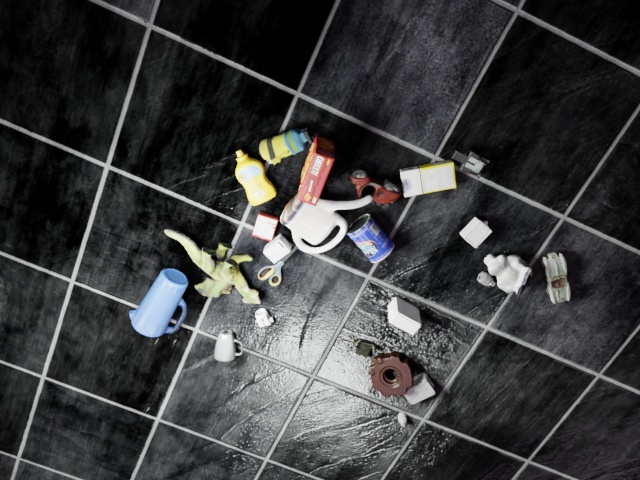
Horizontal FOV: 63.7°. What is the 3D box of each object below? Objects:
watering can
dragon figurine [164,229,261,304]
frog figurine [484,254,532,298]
[{"bbox_3d":[0.005,-0.087,1.737,0.223,0.106,0.341,34,126,-12],"label":"watering can"},{"bbox_3d":[-0.391,0.120,1.863,0.410,0.125,0.238,24,120,-3],"label":"dragon figurine"},{"bbox_3d":[0.658,0.110,1.820,0.161,0.124,0.134,30,127,29],"label":"frog figurine"}]
